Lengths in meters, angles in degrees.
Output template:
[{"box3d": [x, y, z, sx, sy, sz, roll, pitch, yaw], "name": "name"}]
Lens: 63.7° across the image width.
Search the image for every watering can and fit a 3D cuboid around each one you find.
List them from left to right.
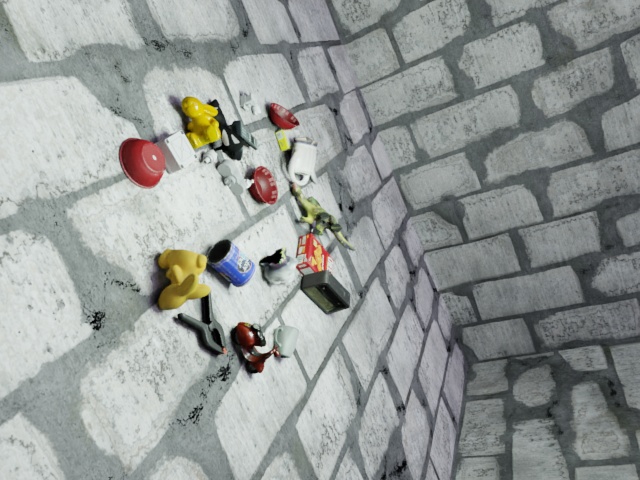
[{"box3d": [-0.064, -0.363, 2.402, 0.348, 0.104, 0.223, -5, 105, -69], "name": "watering can"}]

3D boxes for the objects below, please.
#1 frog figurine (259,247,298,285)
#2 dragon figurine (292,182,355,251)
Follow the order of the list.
[{"box3d": [-0.140, 0.122, 1.969, 0.139, 0.123, 0.156, -46, 131, -24], "name": "frog figurine"}, {"box3d": [0.007, -0.119, 2.369, 0.404, 0.121, 0.248, 42, 20, -32], "name": "dragon figurine"}]
